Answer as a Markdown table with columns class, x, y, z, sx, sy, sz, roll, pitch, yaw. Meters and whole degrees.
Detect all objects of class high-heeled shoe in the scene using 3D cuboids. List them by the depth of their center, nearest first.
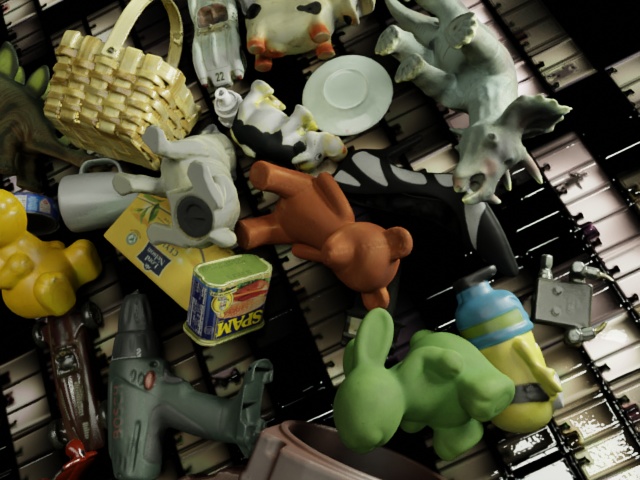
| class | x | y | z | sx | sy | sz | roll | pitch | yaw |
| --- | --- | --- | --- | --- | --- | --- | --- | --- | --- |
| high-heeled shoe | 0.118 | -0.028 | 0.665 | 0.145 | 0.086 | 0.249 | -33 | 65 | 3 |

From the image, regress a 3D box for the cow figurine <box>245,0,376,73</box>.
| class | x | y | z | sx | sy | sz | roll | pitch | yaw |
| --- | --- | --- | --- | --- | --- | --- | --- | --- | --- |
| cow figurine | -0.015 | -0.332 | 0.787 | 0.195 | 0.085 | 0.127 | -11 | 77 | 9 |

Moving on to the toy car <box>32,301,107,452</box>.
| class | x | y | z | sx | sy | sz | roll | pitch | yaw |
| --- | --- | --- | --- | --- | --- | --- | --- | --- | --- |
| toy car | -0.323 | 0.176 | 0.706 | 0.089 | 0.053 | 0.202 | -19 | 69 | 2 |

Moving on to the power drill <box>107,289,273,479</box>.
| class | x | y | z | sx | sy | sz | roll | pitch | yaw |
| --- | --- | --- | --- | --- | --- | --- | --- | --- | --- |
| power drill | -0.166 | 0.176 | 0.658 | 0.207 | 0.086 | 0.232 | 2 | 75 | 8 |

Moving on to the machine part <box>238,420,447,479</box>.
| class | x | y | z | sx | sy | sz | roll | pitch | yaw |
| --- | --- | --- | --- | --- | --- | --- | --- | --- | --- |
| machine part | 0.033 | 0.251 | 0.528 | 0.202 | 0.201 | 0.087 | 19 | 81 | 17 |

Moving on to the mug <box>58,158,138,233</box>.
| class | x | y | z | sx | sy | sz | roll | pitch | yaw |
| --- | --- | --- | --- | --- | --- | --- | --- | --- | --- |
| mug | -0.302 | -0.067 | 0.768 | 0.107 | 0.080 | 0.109 | -6 | 61 | -2 |

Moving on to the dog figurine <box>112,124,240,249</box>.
| class | x | y | z | sx | sy | sz | roll | pitch | yaw |
| --- | --- | --- | --- | --- | --- | --- | --- | --- | --- |
| dog figurine | -0.135 | -0.070 | 0.686 | 0.121 | 0.190 | 0.172 | -35 | 87 | 26 |

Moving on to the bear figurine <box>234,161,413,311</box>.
| class | x | y | z | sx | sy | sz | roll | pitch | yaw |
| --- | --- | --- | --- | --- | --- | --- | --- | --- | --- |
| bear figurine | 0.002 | -0.002 | 0.637 | 0.196 | 0.132 | 0.120 | 45 | 124 | 42 |

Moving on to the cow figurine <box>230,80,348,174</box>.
| class | x | y | z | sx | sy | sz | roll | pitch | yaw |
| --- | --- | --- | --- | --- | --- | --- | --- | --- | --- |
| cow figurine | -0.047 | -0.138 | 0.737 | 0.167 | 0.068 | 0.098 | 37 | 89 | 23 |

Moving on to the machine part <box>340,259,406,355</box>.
| class | x | y | z | sx | sy | sz | roll | pitch | yaw |
| --- | --- | --- | --- | --- | --- | --- | --- | --- | --- |
| machine part | 0.072 | 0.069 | 0.666 | 0.084 | 0.039 | 0.139 | 6 | 76 | 22 |

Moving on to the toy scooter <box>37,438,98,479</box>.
| class | x | y | z | sx | sy | sz | roll | pitch | yaw |
| --- | --- | --- | --- | --- | --- | --- | --- | --- | --- |
| toy scooter | -0.273 | 0.313 | 0.626 | 0.184 | 0.075 | 0.135 | 25 | 102 | 22 |

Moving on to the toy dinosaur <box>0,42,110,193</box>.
| class | x | y | z | sx | sy | sz | roll | pitch | yaw |
| --- | --- | --- | --- | --- | --- | --- | --- | --- | --- |
| toy dinosaur | -0.527 | -0.211 | 0.845 | 0.472 | 0.105 | 0.198 | 23 | 71 | 8 |

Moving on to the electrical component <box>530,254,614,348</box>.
| class | x | y | z | sx | sy | sz | roll | pitch | yaw |
| --- | --- | --- | --- | --- | --- | --- | --- | --- | --- |
| electrical component | 0.286 | 0.070 | 0.616 | 0.078 | 0.045 | 0.102 | 14 | 76 | 14 |

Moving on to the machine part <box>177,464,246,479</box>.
| class | x | y | z | sx | sy | sz | roll | pitch | yaw |
| --- | --- | --- | --- | --- | --- | --- | --- | --- | --- |
| machine part | -0.114 | 0.347 | 0.607 | 0.179 | 0.056 | 0.179 | -3 | 74 | 11 |

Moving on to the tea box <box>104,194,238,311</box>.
| class | x | y | z | sx | sy | sz | roll | pitch | yaw |
| --- | --- | --- | --- | --- | --- | --- | --- | --- | --- |
| tea box | -0.191 | 0.014 | 0.720 | 0.170 | 0.068 | 0.098 | 35 | 82 | 18 |

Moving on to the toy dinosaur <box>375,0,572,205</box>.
| class | x | y | z | sx | sy | sz | roll | pitch | yaw |
| --- | --- | --- | --- | --- | --- | --- | --- | --- | --- |
| toy dinosaur | 0.181 | -0.220 | 0.679 | 0.131 | 0.192 | 0.405 | -41 | 34 | 31 |

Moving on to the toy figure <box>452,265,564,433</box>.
| class | x | y | z | sx | sy | sz | roll | pitch | yaw |
| --- | --- | --- | --- | --- | --- | --- | --- | --- | --- |
| toy figure | 0.201 | 0.121 | 0.601 | 0.089 | 0.082 | 0.180 | -30 | 76 | 22 |

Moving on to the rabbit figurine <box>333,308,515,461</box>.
| class | x | y | z | sx | sy | sz | roll | pitch | yaw |
| --- | --- | --- | --- | --- | --- | --- | --- | --- | --- |
| rabbit figurine | 0.086 | 0.148 | 0.554 | 0.170 | 0.121 | 0.159 | -8 | 53 | -30 |

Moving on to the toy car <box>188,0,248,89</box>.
| class | x | y | z | sx | sy | sz | roll | pitch | yaw |
| --- | --- | --- | --- | --- | --- | --- | --- | --- | --- |
| toy car | -0.159 | -0.321 | 0.823 | 0.074 | 0.056 | 0.202 | -12 | 71 | 8 |

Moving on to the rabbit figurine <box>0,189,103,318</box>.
| class | x | y | z | sx | sy | sz | roll | pitch | yaw |
| --- | --- | --- | --- | --- | --- | --- | --- | --- | --- |
| rabbit figurine | -0.399 | 0.009 | 0.709 | 0.163 | 0.173 | 0.122 | -3 | 37 | 24 |
